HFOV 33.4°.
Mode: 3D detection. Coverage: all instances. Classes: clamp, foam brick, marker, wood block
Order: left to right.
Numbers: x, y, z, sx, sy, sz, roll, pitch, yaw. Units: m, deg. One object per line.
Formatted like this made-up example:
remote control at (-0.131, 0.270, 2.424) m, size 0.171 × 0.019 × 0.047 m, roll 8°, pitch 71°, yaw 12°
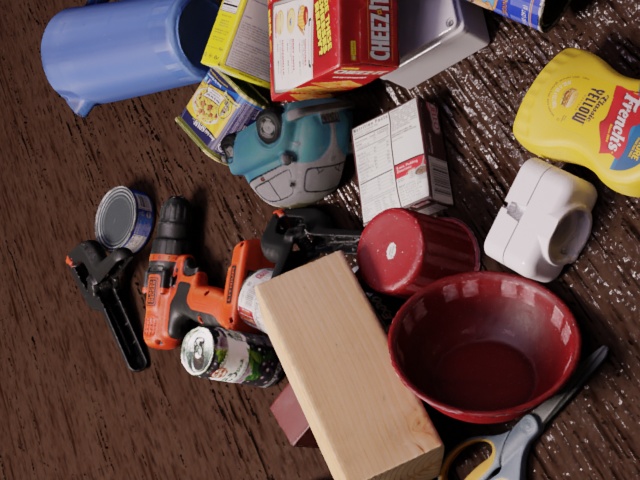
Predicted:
clamp at (-0.270, 0.048, 1.335) m, size 0.210 × 0.036 × 0.165 m, roll 40°, pitch 137°, yaw 47°
clamp at (-0.007, 0.001, 1.096) m, size 0.120 × 0.039 × 0.171 m, roll -20°, pitch 28°, yaw -1°
foam brick at (0.001, 0.169, 1.045) m, size 0.051 × 0.078 × 0.053 m, roll -51°, pitch 50°, yaw 20°
wood block at (0.024, 0.126, 0.961) m, size 0.090 × 0.090 × 0.206 m, roll -23°, pitch 62°, yaw -9°
marker at (0.063, 0.073, 1.051) m, size 0.020 × 0.020 × 0.121 m, roll -51°, pitch 49°, yaw 22°

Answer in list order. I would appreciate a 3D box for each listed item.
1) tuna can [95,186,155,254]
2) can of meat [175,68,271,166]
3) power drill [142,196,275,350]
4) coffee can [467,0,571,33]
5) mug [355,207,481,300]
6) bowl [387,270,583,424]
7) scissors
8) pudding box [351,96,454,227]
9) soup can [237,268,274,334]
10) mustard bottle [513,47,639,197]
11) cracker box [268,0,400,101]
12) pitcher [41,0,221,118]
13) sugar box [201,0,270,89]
tuna can at (-0.250, -0.024, 1.368) m, size 0.086 × 0.033 × 0.086 m, roll -13°, pitch 70°, yaw 41°
can of meat at (-0.111, -0.148, 1.251) m, size 0.084 × 0.057 × 0.102 m, roll -56°, pitch 49°, yaw 15°
power drill at (-0.130, 0.037, 1.222) m, size 0.188 × 0.057 × 0.184 m, roll -1°, pitch 82°, yaw 47°
coffee can at (0.158, -0.258, 0.952) m, size 0.140 × 0.102 × 0.103 m, roll 28°, pitch 100°, yaw 19°
mug at (0.080, 0.021, 1.004) m, size 0.117 × 0.081 × 0.093 m, roll -27°, pitch 61°, yaw 36°
bowl at (0.140, 0.101, 0.910) m, size 0.162 × 0.055 × 0.162 m, roll -6°, pitch 42°, yaw 5°
scissors at (0.183, 0.180, 0.910) m, size 0.202 × 0.016 × 0.096 m, roll -39°, pitch 57°, yaw 31°
pudding box at (0.080, -0.074, 1.061) m, size 0.090 × 0.039 × 0.113 m, roll -23°, pitch 62°, yaw 39°
soup can at (-0.030, 0.073, 1.107) m, size 0.102 × 0.068 × 0.068 m, roll 20°, pitch 93°, yaw 45°
mustard bottle at (0.256, -0.088, 0.878) m, size 0.192 × 0.058 × 0.096 m, roll 34°, pitch 89°, yaw 43°
cracker box at (0.009, -0.234, 1.074) m, size 0.214 × 0.072 × 0.164 m, roll 176°, pitch 92°, yaw -70°
pitcher at (-0.227, -0.254, 1.345) m, size 0.243 × 0.144 × 0.149 m, roll -1°, pitch 121°, yaw 40°
sugar box at (-0.062, -0.267, 1.209) m, size 0.048 × 0.093 × 0.176 m, roll 23°, pitch 95°, yaw 46°
